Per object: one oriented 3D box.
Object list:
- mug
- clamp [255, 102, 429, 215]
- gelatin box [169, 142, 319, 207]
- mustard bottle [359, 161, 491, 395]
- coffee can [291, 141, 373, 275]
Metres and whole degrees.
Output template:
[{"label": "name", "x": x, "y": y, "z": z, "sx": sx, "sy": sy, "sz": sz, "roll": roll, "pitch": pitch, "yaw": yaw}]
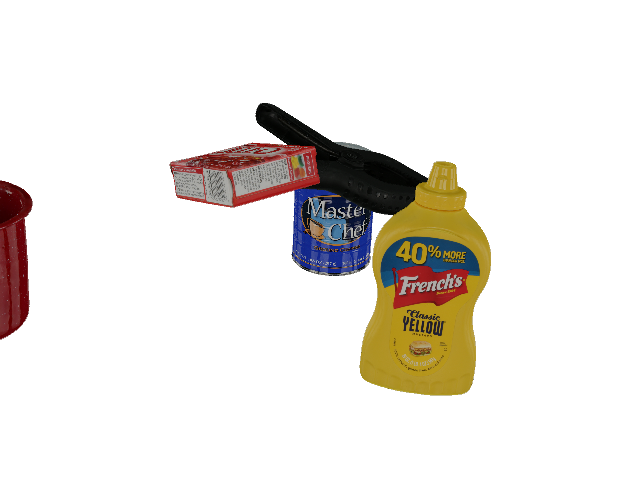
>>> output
[{"label": "mug", "x": -0.235, "y": 0.017, "z": 0.660, "sx": 0.117, "sy": 0.081, "sz": 0.093, "roll": -17, "pitch": 32, "yaw": -37}, {"label": "clamp", "x": 0.019, "y": -0.064, "z": 1.024, "sx": 0.210, "sy": 0.036, "sz": 0.164, "roll": 22, "pitch": 28, "yaw": 1}, {"label": "gelatin box", "x": -0.055, "y": -0.049, "z": 0.761, "sx": 0.073, "sy": 0.030, "sz": 0.089, "roll": -17, "pitch": 16, "yaw": -31}, {"label": "mustard bottle", "x": 0.089, "y": 0.030, "z": 0.875, "sx": 0.096, "sy": 0.192, "sz": 0.058, "roll": 8, "pitch": 18, "yaw": 6}, {"label": "coffee can", "x": 0.017, "y": -0.041, "z": 1.344, "sx": 0.103, "sy": 0.140, "sz": 0.103, "roll": 2, "pitch": 27, "yaw": -1}]
